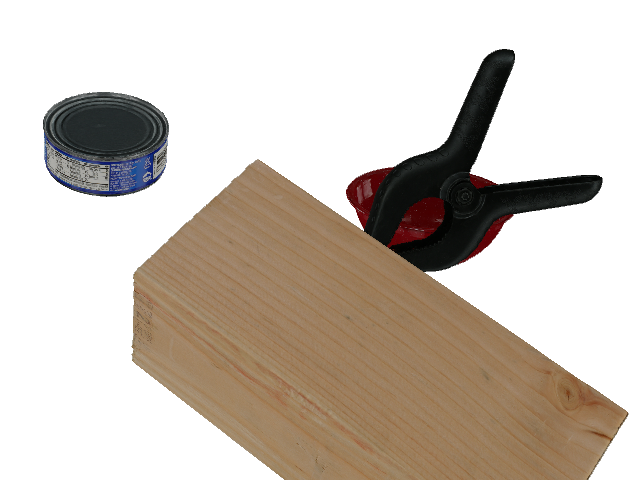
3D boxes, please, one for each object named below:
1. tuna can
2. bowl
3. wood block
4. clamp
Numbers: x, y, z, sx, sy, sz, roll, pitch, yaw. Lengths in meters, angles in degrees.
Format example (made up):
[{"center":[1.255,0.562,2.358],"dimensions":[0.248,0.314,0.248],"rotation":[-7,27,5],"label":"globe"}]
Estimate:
[{"center":[-0.149,-0.067,0.744],"dimensions":[0.086,0.034,0.086],"rotation":[6,37,-5],"label":"tuna can"},{"center":[0.104,-0.018,1.021],"dimensions":[0.162,0.055,0.162],"rotation":[2,24,-1],"label":"bowl"},{"center":[0.020,0.068,0.496],"dimensions":[0.206,0.090,0.090],"rotation":[35,-33,14],"label":"wood block"},{"center":[0.103,-0.029,0.717],"dimensions":[0.120,0.171,0.039],"rotation":[43,6,-7],"label":"clamp"}]
